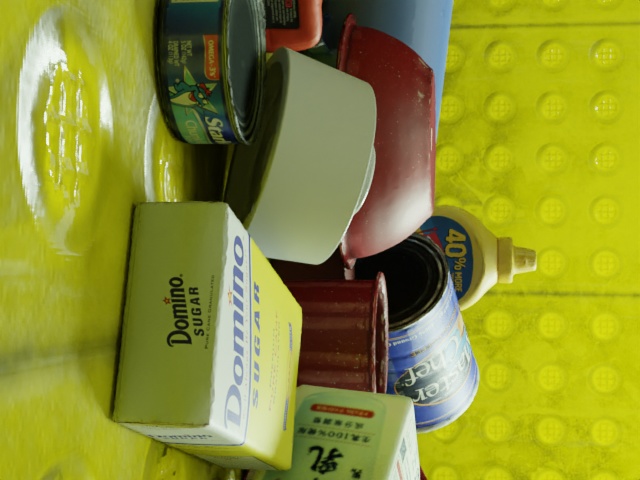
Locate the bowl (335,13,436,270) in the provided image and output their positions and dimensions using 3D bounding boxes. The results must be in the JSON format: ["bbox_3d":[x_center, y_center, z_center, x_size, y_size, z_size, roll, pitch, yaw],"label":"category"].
[{"bbox_3d":[0.044,-0.061,0.673,0.162,0.055,0.162,1,90,-82],"label":"bowl"}]

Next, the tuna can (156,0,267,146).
[{"bbox_3d":[-0.049,-0.087,0.496,0.086,0.034,0.086,1,90,-82],"label":"tuna can"}]

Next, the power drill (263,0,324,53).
[{"bbox_3d":[-0.021,-0.209,0.600,0.187,0.057,0.184,-80,168,-47],"label":"power drill"}]

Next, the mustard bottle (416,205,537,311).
[{"bbox_3d":[0.094,0.017,0.945,0.058,0.192,0.096,-30,120,-80],"label":"mustard bottle"}]

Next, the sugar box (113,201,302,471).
[{"bbox_3d":[-0.044,0.053,0.498,0.176,0.048,0.093,69,23,-72],"label":"sugar box"}]

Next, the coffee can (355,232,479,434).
[{"bbox_3d":[0.067,0.076,0.862,0.140,0.103,0.102,68,22,-45],"label":"coffee can"}]

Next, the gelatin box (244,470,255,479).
[{"bbox_3d":[-0.026,0.169,0.690,0.089,0.030,0.073,-59,149,-74],"label":"gelatin box"}]

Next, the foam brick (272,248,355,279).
[{"bbox_3d":[-0.005,0.001,0.743,0.051,0.053,0.078,-69,159,-67],"label":"foam brick"}]

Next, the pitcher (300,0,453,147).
[{"bbox_3d":[0.033,-0.179,0.801,0.145,0.149,0.243,-161,-106,-83],"label":"pitcher"}]

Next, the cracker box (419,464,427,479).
[{"bbox_3d":[0.093,0.291,0.870,0.214,0.072,0.164,-120,-167,-48],"label":"cracker box"}]

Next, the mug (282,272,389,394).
[{"bbox_3d":[0.000,0.076,0.675,0.093,0.081,0.117,-77,165,-54],"label":"mug"}]
